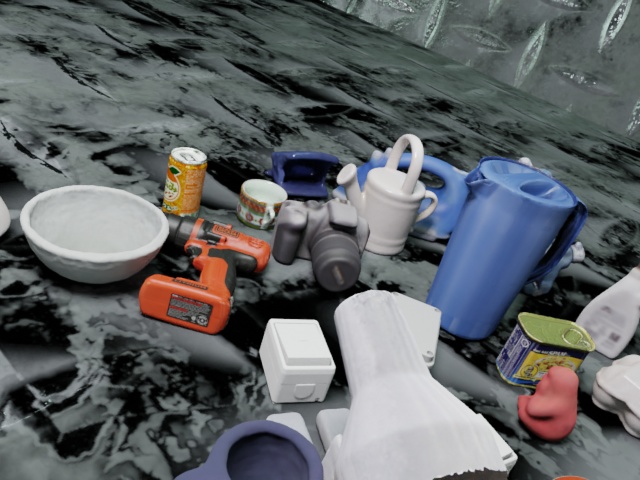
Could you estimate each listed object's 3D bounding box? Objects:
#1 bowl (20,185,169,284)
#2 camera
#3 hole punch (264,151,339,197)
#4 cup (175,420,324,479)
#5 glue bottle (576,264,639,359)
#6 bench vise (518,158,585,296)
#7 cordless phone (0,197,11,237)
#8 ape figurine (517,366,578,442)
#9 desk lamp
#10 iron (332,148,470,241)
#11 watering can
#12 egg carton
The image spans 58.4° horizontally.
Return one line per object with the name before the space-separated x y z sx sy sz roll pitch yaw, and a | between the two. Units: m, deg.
bowl | -0.276 0.003 0.706 0.167 0.075 0.167 14 30 -8
camera | 0.008 0.003 0.835 0.143 0.101 0.136 11 30 -11
hole punch | -0.034 -0.139 1.056 0.109 0.091 0.101 1 34 -27
cup | -0.063 0.211 0.459 0.118 0.095 0.091 1 34 -27
glue bottle | 0.453 0.093 0.858 0.078 0.173 0.037 35 34 27
bench vise | 0.342 -0.026 0.947 0.208 0.220 0.121 5 32 -22
cordless phone | -0.420 -0.066 0.631 0.094 0.185 0.147 18 30 0
ape figurine | 0.277 0.188 0.684 0.078 0.092 0.076 -5 37 -34
desk lamp | 0.038 0.163 0.474 0.118 0.213 0.202 3 33 -24
iron | 0.162 -0.101 1.051 0.258 0.141 0.118 18 30 -1
watering can | 0.114 -0.080 0.937 0.173 0.194 0.100 -6 37 -35
egg carton | 0.437 0.218 0.745 0.107 0.069 0.150 -10 40 -40
